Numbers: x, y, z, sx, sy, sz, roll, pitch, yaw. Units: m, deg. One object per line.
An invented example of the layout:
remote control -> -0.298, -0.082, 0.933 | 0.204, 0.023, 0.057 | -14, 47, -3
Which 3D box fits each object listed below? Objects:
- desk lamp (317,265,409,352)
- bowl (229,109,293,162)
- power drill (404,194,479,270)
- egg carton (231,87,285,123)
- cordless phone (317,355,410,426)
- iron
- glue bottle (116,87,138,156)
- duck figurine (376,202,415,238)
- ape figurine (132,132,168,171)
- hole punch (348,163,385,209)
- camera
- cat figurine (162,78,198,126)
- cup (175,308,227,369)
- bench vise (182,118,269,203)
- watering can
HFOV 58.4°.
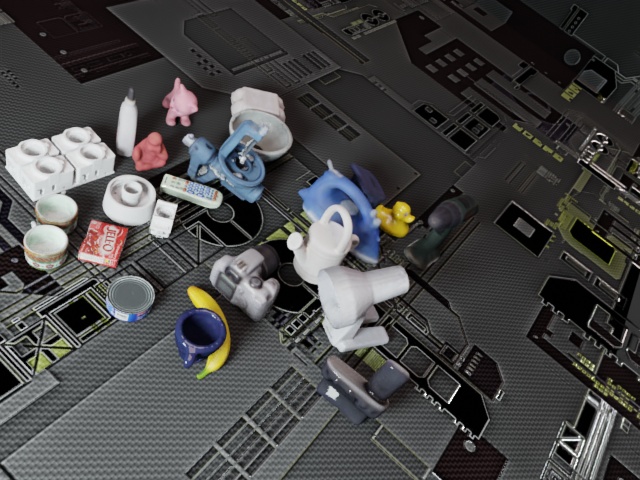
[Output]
desk lamp -> 0.077, 0.130, 1.159 | 0.204, 0.213, 0.117 | -5, 54, -29
bowl -> -0.159, -0.255, 1.473 | 0.168, 0.074, 0.167 | 14, 47, -15
power drill -> 0.295, -0.024, 1.405 | 0.075, 0.208, 0.230 | 45, 47, 15
egg carton -> -0.169, -0.357, 1.560 | 0.151, 0.069, 0.107 | 7, 49, -21
cordless phone -> 0.085, 0.253, 1.076 | 0.147, 0.185, 0.094 | 36, 45, 6
iron -> 0.075, -0.071, 1.383 | 0.258, 0.141, 0.119 | 45, 47, 14
glue bottle -> -0.430, -0.273, 1.283 | 0.037, 0.173, 0.078 | 0, 52, -26
duck figurine -> 0.195, -0.065, 1.477 | 0.104, 0.086, 0.078 | 33, 45, 3
ape figurine -> -0.383, -0.207, 1.307 | 0.078, 0.092, 0.076 | 21, 46, -9
hole punch -> 0.119, -0.143, 1.503 | 0.101, 0.091, 0.108 | -6, 55, -30
camera -> -0.131, 0.069, 1.188 | 0.143, 0.100, 0.137 | 40, 46, 10
cat figurine -> -0.346, -0.349, 1.430 | 0.067, 0.117, 0.127 | -3, 53, -28
cup -> -0.226, 0.194, 1.036 | 0.092, 0.095, 0.118 | 21, 46, -9
bench vise -> -0.207, -0.194, 1.293 | 0.208, 0.219, 0.121 | 13, 47, -16
watering can -> 0.012, 0.006, 1.247 | 0.100, 0.194, 0.173 | 46, 47, 16
